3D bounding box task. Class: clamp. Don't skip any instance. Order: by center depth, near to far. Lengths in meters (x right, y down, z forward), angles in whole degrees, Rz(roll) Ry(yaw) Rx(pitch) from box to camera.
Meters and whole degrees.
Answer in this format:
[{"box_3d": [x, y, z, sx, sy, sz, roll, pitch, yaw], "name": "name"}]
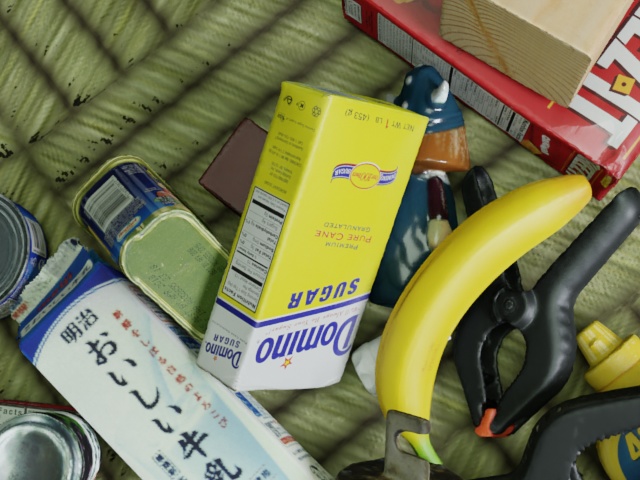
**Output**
[{"box_3d": [0.149, 0.165, 0.617, 0.210, 0.036, 0.164, -43, 83, 22], "name": "clamp"}, {"box_3d": [0.133, 0.037, 0.648, 0.120, 0.039, 0.171, 0, 83, 45], "name": "clamp"}]

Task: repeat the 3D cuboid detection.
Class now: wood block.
[{"box_3d": [0.159, -0.193, 0.600, 0.090, 0.091, 0.206, 31, 84, 8], "name": "wood block"}]

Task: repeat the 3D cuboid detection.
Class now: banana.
[{"box_3d": [0.084, 0.037, 0.629, 0.069, 0.037, 0.198, 26, 99, -14], "name": "banana"}]

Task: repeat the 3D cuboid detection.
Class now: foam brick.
[{"box_3d": [-0.035, -0.035, 0.675, 0.053, 0.078, 0.051, 36, 88, 10], "name": "foam brick"}]

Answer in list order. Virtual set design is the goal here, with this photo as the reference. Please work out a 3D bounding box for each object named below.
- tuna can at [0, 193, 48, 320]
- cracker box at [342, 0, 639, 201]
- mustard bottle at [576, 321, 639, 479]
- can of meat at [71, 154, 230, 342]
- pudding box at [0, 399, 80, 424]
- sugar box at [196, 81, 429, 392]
[{"box_3d": [-0.224, 0.011, 0.705, 0.086, 0.033, 0.086, -3, 76, 11], "name": "tuna can"}, {"box_3d": [0.144, -0.156, 0.677, 0.214, 0.072, 0.164, 37, 86, 9], "name": "cracker box"}, {"box_3d": [0.222, 0.126, 0.632, 0.096, 0.058, 0.192, -42, 79, 10], "name": "mustard bottle"}, {"box_3d": [-0.092, 0.006, 0.647, 0.057, 0.102, 0.084, -45, 38, -4], "name": "can of meat"}, {"box_3d": [-0.197, 0.159, 0.682, 0.090, 0.039, 0.113, 6, 80, 6], "name": "pudding box"}, {"box_3d": [-0.004, 0.001, 0.624, 0.048, 0.093, 0.176, 25, 104, 41], "name": "sugar box"}]
